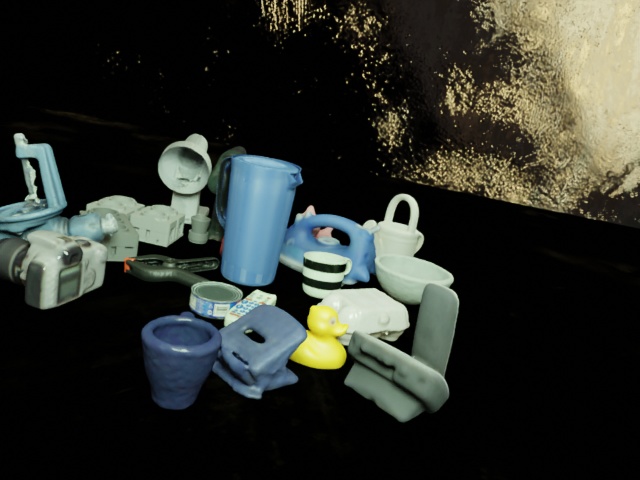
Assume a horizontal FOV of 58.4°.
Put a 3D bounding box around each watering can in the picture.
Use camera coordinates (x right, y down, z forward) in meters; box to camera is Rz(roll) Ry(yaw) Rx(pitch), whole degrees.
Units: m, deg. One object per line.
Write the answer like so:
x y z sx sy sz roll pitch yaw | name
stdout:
0.174 -0.010 1.327 0.100 0.194 0.173 21 18 31 | watering can

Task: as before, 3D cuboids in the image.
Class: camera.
-0.428 0.029 0.894 0.136 0.101 0.143 15 15 13 | camera

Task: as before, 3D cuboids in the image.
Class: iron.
0.011 0.004 1.248 0.257 0.141 0.119 18 16 21 | iron

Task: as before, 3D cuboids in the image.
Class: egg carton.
0.075 0.131 0.976 0.151 0.069 0.107 1 19 -36 | egg carton

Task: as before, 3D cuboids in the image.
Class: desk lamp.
-0.325 -0.149 1.406 0.118 0.213 0.203 10 15 -6 | desk lamp

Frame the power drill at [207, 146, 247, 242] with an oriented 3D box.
-0.223 -0.110 1.355 0.075 0.208 0.229 11 15 -2 | power drill

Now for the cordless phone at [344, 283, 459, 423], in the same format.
0.115 0.133 0.776 0.147 0.185 0.094 22 18 34 | cordless phone

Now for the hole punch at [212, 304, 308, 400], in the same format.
-0.082 0.144 0.763 0.101 0.091 0.108 -4 22 -45 | hole punch

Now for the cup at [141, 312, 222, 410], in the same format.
-0.169 0.145 0.685 0.092 0.095 0.117 9 15 -11 | cup

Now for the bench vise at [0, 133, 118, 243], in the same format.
-0.458 -0.065 0.986 0.208 0.220 0.121 3 17 -29 | bench vise

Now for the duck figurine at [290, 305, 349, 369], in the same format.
-0.005 0.138 0.855 0.104 0.086 0.077 13 15 4 | duck figurine

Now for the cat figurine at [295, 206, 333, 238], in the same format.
-0.015 -0.022 1.370 0.128 0.118 0.067 0 19 -38 | cat figurine

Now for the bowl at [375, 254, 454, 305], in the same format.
0.189 0.091 1.200 0.167 0.075 0.167 11 15 -3 | bowl

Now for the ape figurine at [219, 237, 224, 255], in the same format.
-0.175 -0.002 1.220 0.078 0.092 0.076 3 17 -30 | ape figurine
